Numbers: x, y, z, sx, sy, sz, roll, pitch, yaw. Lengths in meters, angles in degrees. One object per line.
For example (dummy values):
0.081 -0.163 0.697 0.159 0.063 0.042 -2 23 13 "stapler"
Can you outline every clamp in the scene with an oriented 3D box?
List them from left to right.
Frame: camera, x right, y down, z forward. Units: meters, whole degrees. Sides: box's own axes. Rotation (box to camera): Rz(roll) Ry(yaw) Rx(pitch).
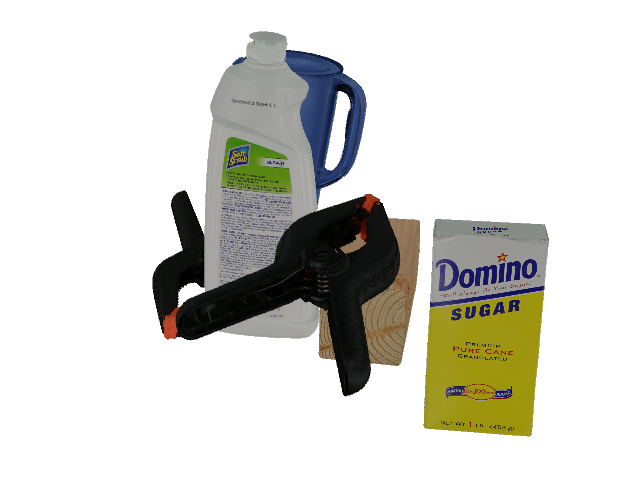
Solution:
-0.116 0.022 1.074 0.165 0.036 0.209 20 38 17 "clamp"
0.007 0.029 0.654 0.120 0.039 0.171 28 46 22 "clamp"

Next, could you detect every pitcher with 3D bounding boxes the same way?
-0.039 -0.123 1.411 0.144 0.243 0.149 -3 24 -24 "pitcher"

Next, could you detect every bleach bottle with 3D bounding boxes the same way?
-0.042 -0.044 0.875 0.102 0.251 0.068 4 25 -2 "bleach bottle"

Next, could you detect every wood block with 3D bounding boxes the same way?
0.059 0.051 1.205 0.091 0.090 0.206 5 23 8 "wood block"

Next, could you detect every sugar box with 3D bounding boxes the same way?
0.135 0.073 0.885 0.093 0.176 0.048 2 21 7 "sugar box"
